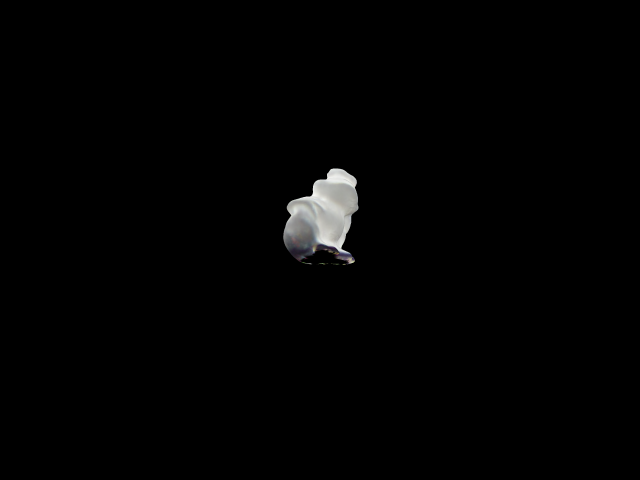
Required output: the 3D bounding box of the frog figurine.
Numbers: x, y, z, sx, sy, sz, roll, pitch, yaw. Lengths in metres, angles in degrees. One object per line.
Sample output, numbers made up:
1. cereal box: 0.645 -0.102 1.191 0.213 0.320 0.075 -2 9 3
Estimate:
1. frog figurine: 0.003 -0.043 0.850 0.136 0.162 0.121 16 -24 -41
